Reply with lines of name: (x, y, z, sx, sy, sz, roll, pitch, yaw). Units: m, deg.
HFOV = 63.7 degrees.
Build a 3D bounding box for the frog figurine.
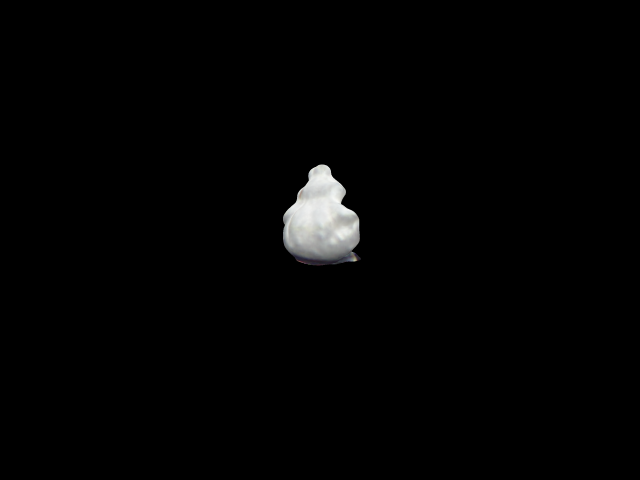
frog figurine: (0.003, -0.043, 0.850, 0.138, 0.158, 0.123, 11, 16, 42)
